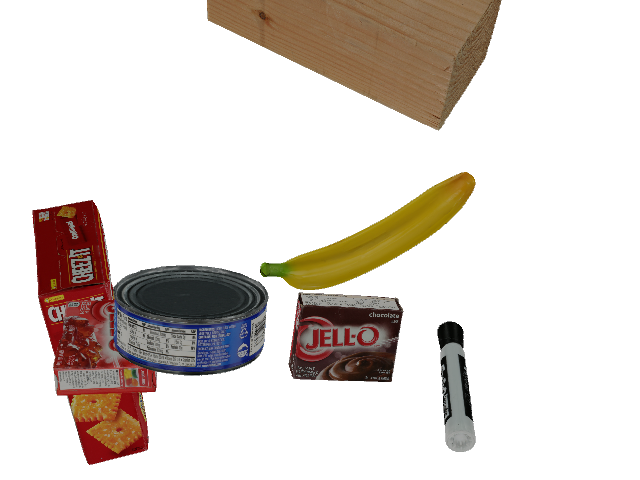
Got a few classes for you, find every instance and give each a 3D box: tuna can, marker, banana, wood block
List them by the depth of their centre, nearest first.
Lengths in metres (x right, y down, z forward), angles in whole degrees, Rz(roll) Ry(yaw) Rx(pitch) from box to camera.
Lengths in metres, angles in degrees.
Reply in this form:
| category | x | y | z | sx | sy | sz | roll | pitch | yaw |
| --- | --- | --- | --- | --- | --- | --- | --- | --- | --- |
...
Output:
| category | x | y | z | sx | sy | sz | roll | pitch | yaw |
| --- | --- | --- | --- | --- | --- | --- | --- | --- | --- |
| tuna can | -0.073 | 0.044 | 0.597 | 0.086 | 0.034 | 0.086 | 4 | 17 | -1 |
| marker | 0.091 | 0.094 | 0.721 | 0.020 | 0.020 | 0.121 | 0 | 32 | 3 |
| wood block | 0.023 | -0.181 | 0.809 | 0.206 | 0.090 | 0.091 | 27 | -28 | 12 |
| banana | 0.048 | 0.000 | 0.923 | 0.198 | 0.037 | 0.069 | -26 | -15 | 9 |

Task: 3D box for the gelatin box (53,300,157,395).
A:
| category | x | y | z | sx | sy | sz | roll | pitch | yaw |
| --- | --- | --- | --- | --- | --- | --- | --- | --- | --- |
| gelatin box | -0.160 | 0.078 | 0.809 | 0.073 | 0.030 | 0.089 | -1 | 31 | -4 |

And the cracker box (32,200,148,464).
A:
| category | x | y | z | sx | sy | sz | roll | pitch | yaw |
| --- | --- | --- | --- | --- | --- | --- | --- | --- | --- |
| cracker box | -0.233 | 0.091 | 1.083 | 0.072 | 0.214 | 0.164 | -12 | 34 | -10 |

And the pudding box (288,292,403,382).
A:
| category | x | y | z | sx | sy | sz | roll | pitch | yaw |
| --- | --- | --- | --- | --- | --- | --- | --- | --- | --- |
| pudding box | 0.027 | 0.105 | 1.152 | 0.113 | 0.090 | 0.039 | 2 | 25 | -11 |
